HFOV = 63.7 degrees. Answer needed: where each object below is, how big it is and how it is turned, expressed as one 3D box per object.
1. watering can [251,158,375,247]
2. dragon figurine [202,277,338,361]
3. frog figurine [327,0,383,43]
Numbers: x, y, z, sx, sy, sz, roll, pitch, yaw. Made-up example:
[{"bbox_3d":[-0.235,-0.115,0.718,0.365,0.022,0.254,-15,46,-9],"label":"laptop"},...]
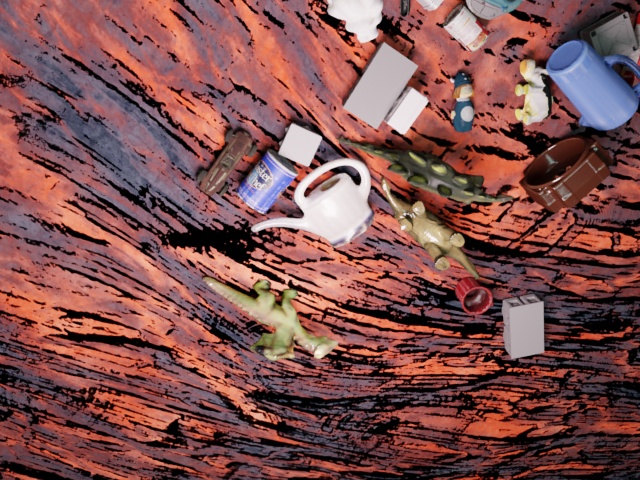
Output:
[{"bbox_3d":[0.004,-0.071,1.401,0.347,0.105,0.222,-37,110,3],"label":"watering can"},{"bbox_3d":[-0.145,0.231,1.434,0.409,0.247,0.120,18,114,-14],"label":"dragon figurine"},{"bbox_3d":[0.083,-0.552,1.229,0.137,0.125,0.156,2,116,15],"label":"frog figurine"}]
